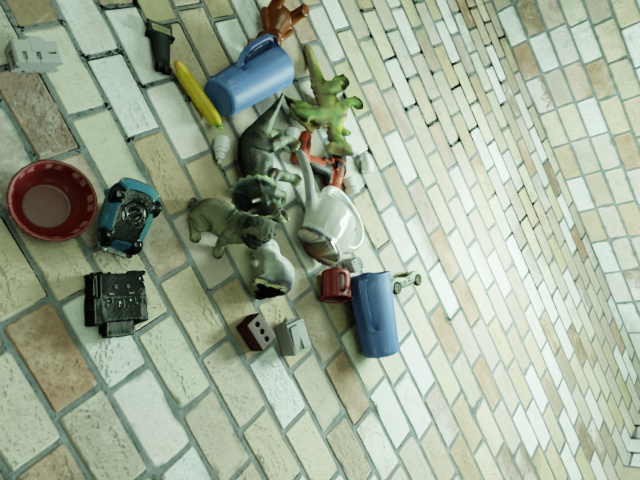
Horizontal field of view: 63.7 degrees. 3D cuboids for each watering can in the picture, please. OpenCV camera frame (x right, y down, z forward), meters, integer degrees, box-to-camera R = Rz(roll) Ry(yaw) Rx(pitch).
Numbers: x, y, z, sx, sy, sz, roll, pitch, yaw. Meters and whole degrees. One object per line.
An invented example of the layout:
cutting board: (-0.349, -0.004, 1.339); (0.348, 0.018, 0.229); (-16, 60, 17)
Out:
watering can: (0.004, -0.074, 1.464); (0.343, 0.103, 0.229); (47, 52, -26)

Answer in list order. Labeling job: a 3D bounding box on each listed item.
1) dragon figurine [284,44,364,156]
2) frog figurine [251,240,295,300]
dragon figurine: (-0.007, -0.417, 1.547); (0.245, 0.120, 0.413); (-24, 78, -48)
frog figurine: (-0.118, 0.059, 1.309); (0.134, 0.122, 0.163); (67, 24, -55)
